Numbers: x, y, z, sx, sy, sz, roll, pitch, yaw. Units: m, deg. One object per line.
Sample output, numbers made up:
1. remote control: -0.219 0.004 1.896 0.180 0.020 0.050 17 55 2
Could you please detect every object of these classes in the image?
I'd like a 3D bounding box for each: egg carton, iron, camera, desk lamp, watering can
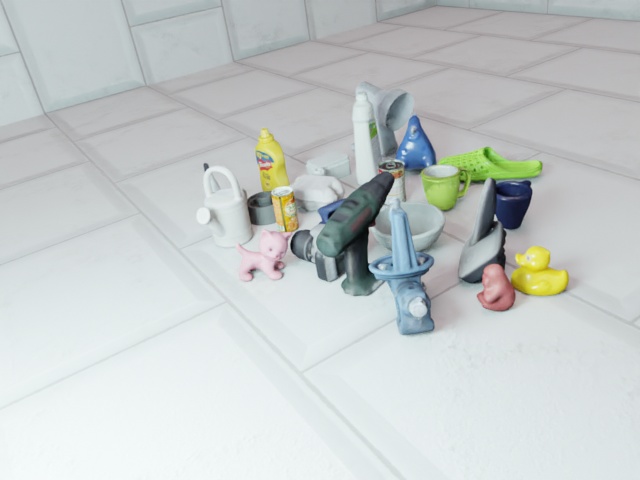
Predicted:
1. egg carton: -0.013 -0.123 1.506 0.150 0.069 0.107 7 34 25
2. iron: 0.273 -0.296 1.654 0.118 0.142 0.258 -2 31 11
3. camera: 0.012 0.004 1.255 0.136 0.101 0.143 17 39 36
4. desk lamp: 0.179 -0.361 1.716 0.118 0.214 0.202 -29 36 -30
5. watering can: -0.227 -0.083 1.370 0.101 0.194 0.173 -5 31 6

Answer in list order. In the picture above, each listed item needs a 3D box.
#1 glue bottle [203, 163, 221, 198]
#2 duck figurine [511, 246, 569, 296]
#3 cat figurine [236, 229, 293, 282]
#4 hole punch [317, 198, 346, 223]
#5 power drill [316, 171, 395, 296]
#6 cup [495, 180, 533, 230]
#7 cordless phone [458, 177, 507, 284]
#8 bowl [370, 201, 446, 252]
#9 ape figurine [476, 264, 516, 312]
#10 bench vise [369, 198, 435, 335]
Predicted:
1. glue bottle: -0.272 -0.117 1.460 0.037 0.173 0.077 -26 35 -26
2. duck figurine: 0.417 0.053 1.085 0.104 0.086 0.078 8 34 26
3. cat figurine: -0.120 0.023 1.240 0.127 0.118 0.067 -5 31 7
4. hole punch: 0.051 -0.072 1.382 0.109 0.091 0.100 -19 32 -17
5. power drill: 0.084 -0.004 1.144 0.075 0.209 0.230 16 38 35
6. cup: 0.437 -0.079 1.293 0.118 0.095 0.091 -30 36 -31
7. cordless phone: 0.322 -0.018 1.131 0.094 0.185 0.148 1 32 16
8. bowl: 0.195 -0.017 1.269 0.167 0.075 0.167 -6 31 4
9. ape figurine: 0.320 0.083 1.053 0.075 0.092 0.078 13 37 32
10. bench vise: 0.164 0.045 1.030 0.122 0.220 0.206 -19 32 -16
